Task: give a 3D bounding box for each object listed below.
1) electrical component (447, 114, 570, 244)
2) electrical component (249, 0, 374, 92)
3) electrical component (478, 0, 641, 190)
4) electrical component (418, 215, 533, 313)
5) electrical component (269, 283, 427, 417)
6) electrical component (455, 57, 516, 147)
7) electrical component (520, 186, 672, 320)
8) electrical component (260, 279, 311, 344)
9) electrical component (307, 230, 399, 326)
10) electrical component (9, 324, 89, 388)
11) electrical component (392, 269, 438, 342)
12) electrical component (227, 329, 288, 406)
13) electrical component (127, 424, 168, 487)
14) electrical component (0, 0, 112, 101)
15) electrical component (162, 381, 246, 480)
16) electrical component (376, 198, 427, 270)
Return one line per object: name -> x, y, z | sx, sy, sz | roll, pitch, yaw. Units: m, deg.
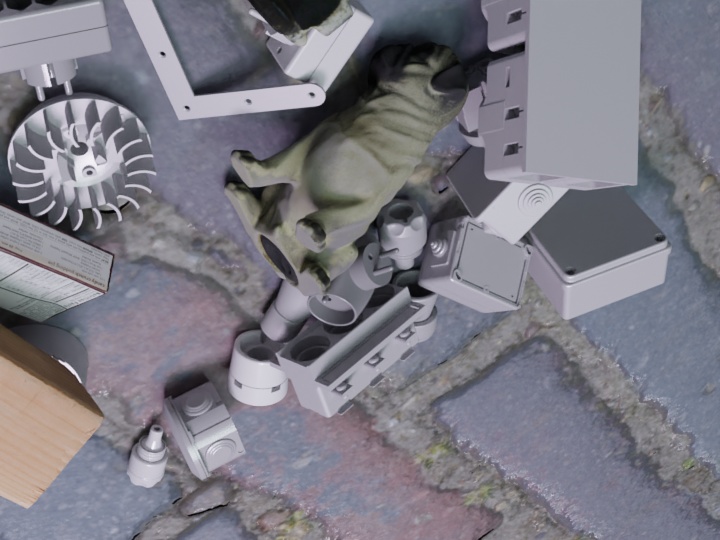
electrical component -> 0.130, -0.080, 0.905 | 0.048, 0.099, 0.099 | 35, 107, -29
electrical component -> -0.043, -0.177, 0.768 | 0.077, 0.047, 0.065 | 20, 116, -38
electrical component -> 0.151, -0.158, 0.812 | 0.105, 0.060, 0.186 | 3, 87, -29
electrical component -> 0.095, -0.006, 0.959 | 0.096, 0.061, 0.061 | 23, 73, -28
electrical component -> -0.007, 0.068, 0.939 | 0.121, 0.079, 0.063 | -38, 125, -30
electrical component -> 0.100, -0.135, 0.880 | 0.066, 0.048, 0.055 | -26, 127, -5
electrical component -> 0.209, -0.022, 0.987 | 0.109, 0.108, 0.056 | -20, 136, -11
electrical component -> -0.059, 0.033, 0.944 | 0.044, 0.044, 0.065 | 12, 125, -34
electrical component -> 0.000, 0.000, 0.899 | 0.079, 0.077, 0.043 | -18, 130, 39
electrical component -> -0.273, 0.093, 0.885 | 0.099, 0.064, 0.099 | -7, 118, -13
electrical component -> 0.051, 0.034, 0.998 | 0.045, 0.045, 0.055 | -13, 132, -17
electrical component -> -0.090, 0.086, 0.965 | 0.055, 0.055, 0.047 | -6, 126, -23
electrical component -> -0.194, 0.170, 0.995 | 0.035, 0.035, 0.061 | 3, 124, -29
electrical component -> -0.208, -0.146, 0.709 | 0.083, 0.047, 0.075 | -15, 133, -15
electrical component -> -0.142, 0.144, 0.969 | 0.051, 0.080, 0.080 | -26, 135, -13
electrical component -> 0.037, -0.028, 0.940 | 0.043, 0.043, 0.062 | -19, 135, -12
